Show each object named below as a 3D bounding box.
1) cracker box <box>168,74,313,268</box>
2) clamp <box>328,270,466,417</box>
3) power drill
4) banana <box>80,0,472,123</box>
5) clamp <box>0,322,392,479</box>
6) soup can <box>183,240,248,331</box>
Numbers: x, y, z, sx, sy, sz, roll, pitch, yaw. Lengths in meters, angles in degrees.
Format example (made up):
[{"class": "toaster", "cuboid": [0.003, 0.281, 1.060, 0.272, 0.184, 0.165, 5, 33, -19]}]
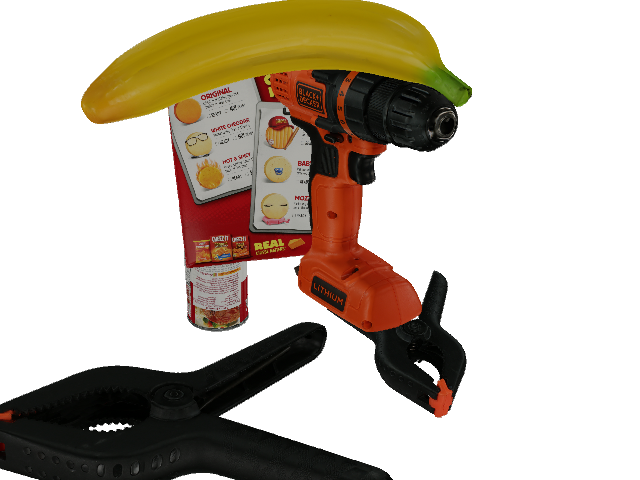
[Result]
[{"class": "cracker box", "cuboid": [-0.057, -0.091, 0.999, 0.164, 0.214, 0.072, -6, 21, -6]}, {"class": "clamp", "cuboid": [0.088, 0.084, 0.951, 0.120, 0.039, 0.172, -18, 44, -17]}, {"class": "power drill", "cuboid": [0.032, -0.035, 0.747, 0.057, 0.188, 0.185, -15, 26, -28]}, {"class": "banana", "cuboid": [-0.024, -0.095, 0.549, 0.197, 0.037, 0.069, -5, 44, -8]}, {"class": "clamp", "cuboid": [-0.075, 0.093, 0.580, 0.210, 0.036, 0.164, 0, 24, -6]}, {"class": "soup can", "cuboid": [-0.113, 0.038, 1.158, 0.068, 0.102, 0.068, 1, 25, 0]}]
